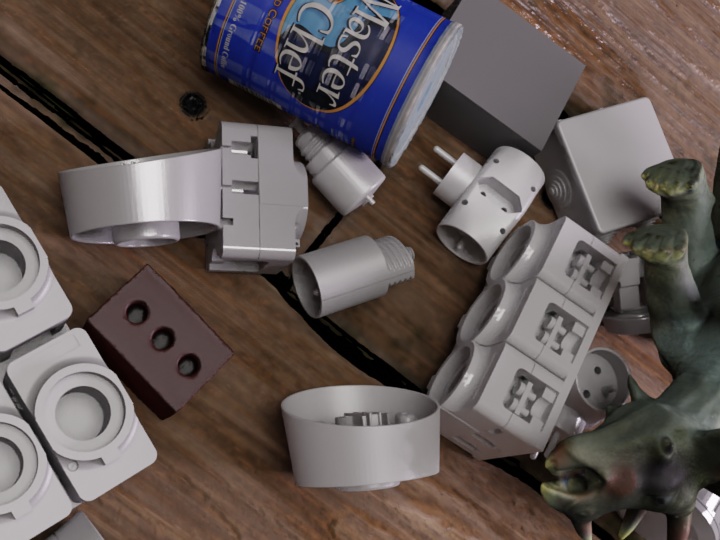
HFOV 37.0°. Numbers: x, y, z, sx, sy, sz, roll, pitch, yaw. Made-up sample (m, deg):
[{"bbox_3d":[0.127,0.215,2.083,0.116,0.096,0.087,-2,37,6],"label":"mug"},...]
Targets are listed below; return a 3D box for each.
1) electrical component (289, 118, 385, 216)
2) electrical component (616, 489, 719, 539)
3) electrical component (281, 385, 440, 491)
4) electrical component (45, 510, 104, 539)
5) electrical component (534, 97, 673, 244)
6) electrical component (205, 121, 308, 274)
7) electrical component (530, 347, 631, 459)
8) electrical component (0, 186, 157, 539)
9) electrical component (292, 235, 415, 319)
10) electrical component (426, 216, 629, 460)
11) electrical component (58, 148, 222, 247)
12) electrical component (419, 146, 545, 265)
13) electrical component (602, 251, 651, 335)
[{"bbox_3d":[-0.018,-0.073,0.734,0.078,0.040,0.040,48,66,-2],"label":"electrical component"},{"bbox_3d":[0.219,0.156,0.749,0.080,0.080,0.051,47,60,-5],"label":"electrical component"},{"bbox_3d":[0.002,0.103,0.670,0.099,0.099,0.064,-3,84,-22],"label":"electrical component"},{"bbox_3d":[-0.162,0.173,0.610,0.047,0.055,0.055,-36,91,-21],"label":"electrical component"},{"bbox_3d":[0.186,-0.073,0.809,0.100,0.048,0.099,-18,84,-24],"label":"electrical component"},{"bbox_3d":[-0.068,-0.046,0.702,0.056,0.050,0.089,3,76,-20],"label":"electrical component"},{"bbox_3d":[0.139,0.095,0.733,0.044,0.077,0.079,35,68,-10],"label":"electrical component"},{"bbox_3d":[-0.210,0.056,0.616,0.105,0.060,0.186,-30,89,-25],"label":"electrical component"},{"bbox_3d":[0.000,0.000,0.721,0.081,0.043,0.043,-18,84,-24],"label":"electrical component"},{"bbox_3d":[0.106,0.045,0.726,0.062,0.089,0.150,34,67,-11],"label":"electrical component"},{"bbox_3d":[-0.132,-0.048,0.655,0.099,0.099,0.064,-4,84,-22],"label":"electrical component"},{"bbox_3d":[0.079,-0.057,0.766,0.079,0.043,0.077,37,71,2],"label":"electrical component"},{"bbox_3d":[0.200,0.016,0.788,0.066,0.048,0.055,-9,97,-15],"label":"electrical component"}]
